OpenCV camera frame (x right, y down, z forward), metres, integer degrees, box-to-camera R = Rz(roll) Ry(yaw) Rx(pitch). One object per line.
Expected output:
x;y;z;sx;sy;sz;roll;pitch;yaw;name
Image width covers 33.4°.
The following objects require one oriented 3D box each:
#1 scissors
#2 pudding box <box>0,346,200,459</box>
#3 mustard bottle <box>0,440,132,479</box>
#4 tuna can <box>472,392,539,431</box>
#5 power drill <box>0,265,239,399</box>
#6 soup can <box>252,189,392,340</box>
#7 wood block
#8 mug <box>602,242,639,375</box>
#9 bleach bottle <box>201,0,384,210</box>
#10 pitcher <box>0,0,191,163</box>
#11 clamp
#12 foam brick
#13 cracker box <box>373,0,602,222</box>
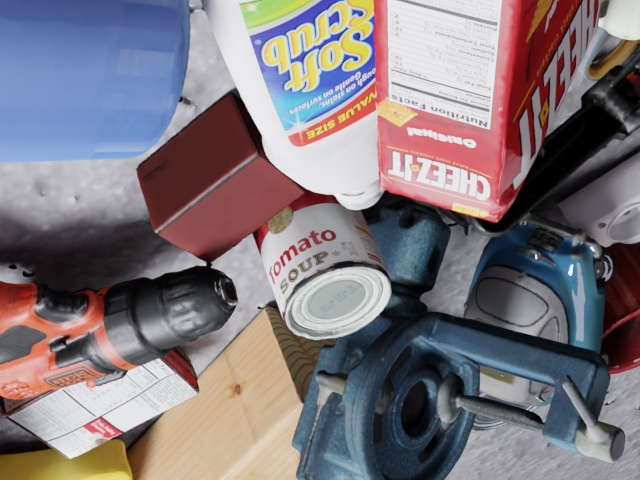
0.179;-0.171;0.606;0.096;0.016;0.202;-8;141;-21;scissors
-0.152;0.100;0.740;0.113;0.039;0.090;-29;143;3;pudding box
-0.242;0.197;0.794;0.191;0.058;0.096;-2;140;-26;mustard bottle
0.163;0.135;0.964;0.086;0.034;0.086;-15;143;-12;tuna can
-0.164;0.030;0.599;0.185;0.057;0.187;-21;144;24;power drill
-0.004;0.001;0.642;0.068;0.102;0.068;-13;140;-11;soup can
-0.058;0.154;0.817;0.090;0.091;0.206;16;129;-41;wood block
0.244;0.041;0.851;0.093;0.081;0.117;19;126;-43;mug
0.003;-0.103;0.509;0.102;0.068;0.251;-20;142;1;bleach bottle
-0.176;-0.097;0.413;0.242;0.145;0.149;-1;169;-33;pitcher
0.165;-0.072;0.618;0.165;0.036;0.209;-43;173;21;clamp
-0.057;-0.035;0.613;0.078;0.053;0.051;-36;142;17;foam brick
0.087;-0.138;0.476;0.164;0.072;0.214;-58;157;-32;cracker box
